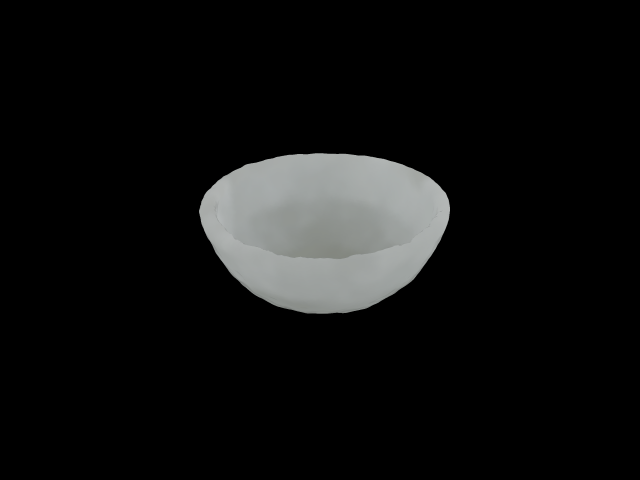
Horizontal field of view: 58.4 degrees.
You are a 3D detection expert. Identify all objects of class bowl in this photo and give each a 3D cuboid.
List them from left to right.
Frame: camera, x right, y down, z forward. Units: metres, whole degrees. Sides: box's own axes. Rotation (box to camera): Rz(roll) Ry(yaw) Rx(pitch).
[{"bbox_3d":[0.004,0.001,0.400,0.167,0.075,0.167,0,30,0],"label":"bowl"}]
